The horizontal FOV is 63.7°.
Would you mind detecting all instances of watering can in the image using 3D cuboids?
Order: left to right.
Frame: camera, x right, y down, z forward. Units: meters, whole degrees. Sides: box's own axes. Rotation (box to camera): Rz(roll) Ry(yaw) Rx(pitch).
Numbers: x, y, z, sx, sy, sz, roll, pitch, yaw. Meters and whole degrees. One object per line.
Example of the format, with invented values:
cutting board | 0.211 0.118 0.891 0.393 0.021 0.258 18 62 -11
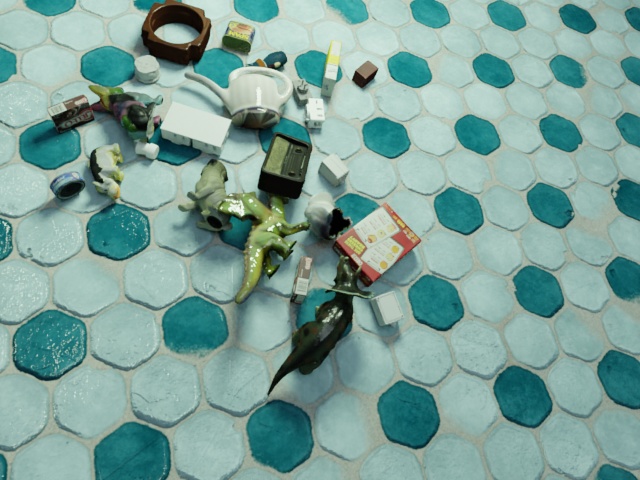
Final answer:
watering can | -0.256 -0.460 1.653 0.348 0.228 0.102 -4 -23 -9

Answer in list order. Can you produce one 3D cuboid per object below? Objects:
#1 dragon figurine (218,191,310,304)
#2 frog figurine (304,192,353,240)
dragon figurine | -0.182 -0.026 1.423 0.418 0.243 0.120 -47 -3 -47
frog figurine | 0.005 -0.077 1.530 0.137 0.121 0.161 11 20 -46
